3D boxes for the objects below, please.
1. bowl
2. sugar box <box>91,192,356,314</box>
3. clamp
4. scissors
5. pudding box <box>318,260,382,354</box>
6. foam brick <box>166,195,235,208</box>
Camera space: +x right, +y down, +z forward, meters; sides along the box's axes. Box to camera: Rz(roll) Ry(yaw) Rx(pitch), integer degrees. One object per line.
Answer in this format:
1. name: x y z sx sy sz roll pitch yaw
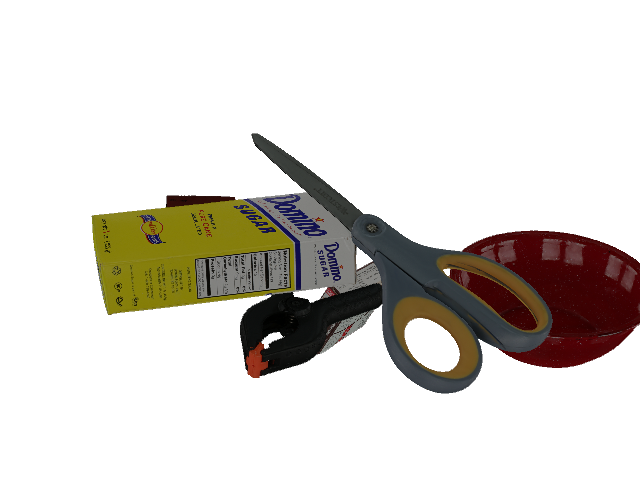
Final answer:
1. bowl: 0.182 0.053 0.850 0.162 0.055 0.162 0 29 0
2. sugar box: -0.070 0.005 0.760 0.176 0.048 0.093 -9 25 -12
3. clamp: -0.030 0.065 1.002 0.120 0.039 0.171 19 33 29
4. scissors: 0.023 0.012 0.565 0.202 0.016 0.096 28 52 16
5. pudding box: 0.032 0.075 1.233 0.039 0.090 0.113 42 34 14
6. foam brick: -0.129 -0.015 1.151 0.078 0.051 0.053 1 26 -8
